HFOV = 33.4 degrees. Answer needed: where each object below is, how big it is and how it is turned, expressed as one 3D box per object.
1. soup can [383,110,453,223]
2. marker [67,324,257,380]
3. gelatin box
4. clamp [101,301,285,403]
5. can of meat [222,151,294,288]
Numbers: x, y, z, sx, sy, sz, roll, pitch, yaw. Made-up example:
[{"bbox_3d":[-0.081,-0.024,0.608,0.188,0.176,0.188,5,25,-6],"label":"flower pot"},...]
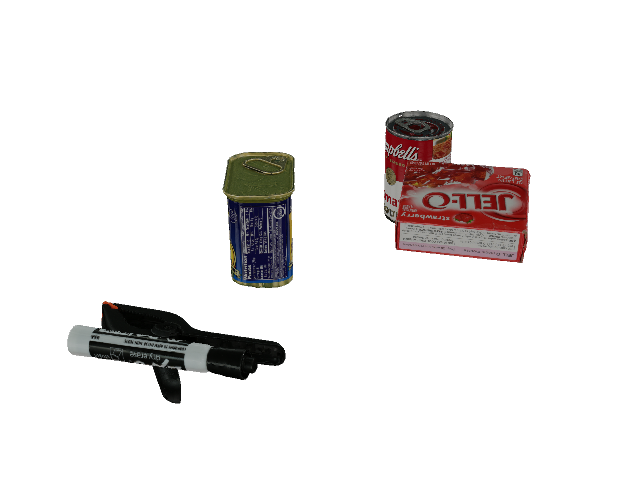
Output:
[{"bbox_3d":[0.099,-0.073,1.090,0.068,0.102,0.068,0,29,0],"label":"soup can"},{"bbox_3d":[-0.096,0.068,0.646,0.121,0.020,0.020,6,2,17],"label":"marker"},{"bbox_3d":[0.100,-0.022,0.743,0.089,0.030,0.073,5,40,9],"label":"gelatin box"},{"bbox_3d":[-0.164,0.111,1.119,0.210,0.036,0.164,17,19,29],"label":"clamp"},{"bbox_3d":[-0.050,-0.018,0.896,0.057,0.084,0.102,-1,25,-1],"label":"can of meat"}]
